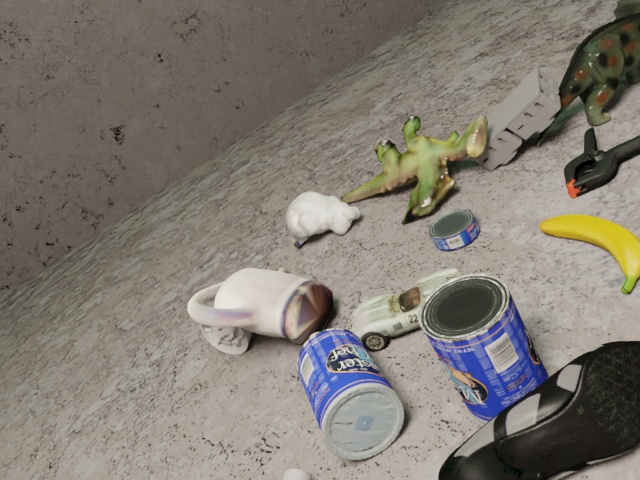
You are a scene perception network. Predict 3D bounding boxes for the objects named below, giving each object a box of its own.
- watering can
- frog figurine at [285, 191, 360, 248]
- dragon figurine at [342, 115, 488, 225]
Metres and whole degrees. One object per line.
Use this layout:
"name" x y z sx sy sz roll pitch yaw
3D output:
"watering can" -0.076 0.100 0.929 0.225 0.103 0.350 9 11 25
"frog figurine" 0.004 -0.058 1.160 0.139 0.122 0.158 -26 4 -40
"dragon figurine" 0.192 -0.131 1.104 0.404 0.121 0.249 -40 25 29
